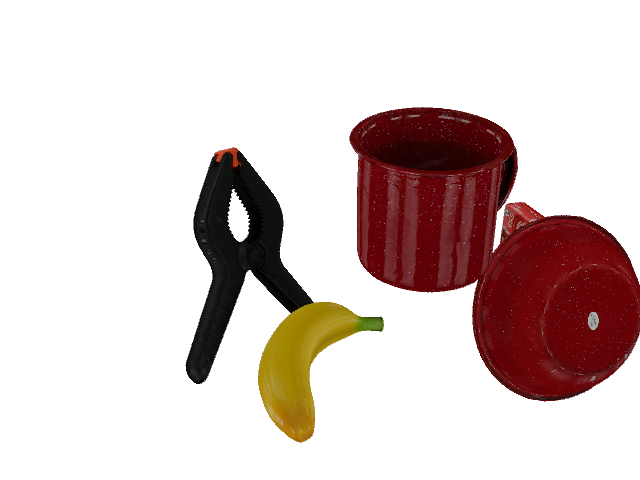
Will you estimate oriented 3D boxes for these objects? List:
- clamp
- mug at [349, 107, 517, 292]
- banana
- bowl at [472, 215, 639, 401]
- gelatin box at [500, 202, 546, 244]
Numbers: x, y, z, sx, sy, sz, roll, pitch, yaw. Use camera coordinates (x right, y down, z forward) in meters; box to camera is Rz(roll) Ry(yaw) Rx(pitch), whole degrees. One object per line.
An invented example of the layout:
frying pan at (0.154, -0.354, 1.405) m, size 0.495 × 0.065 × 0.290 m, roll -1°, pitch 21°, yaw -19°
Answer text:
clamp at (-0.061, 0.019, 0.997) m, size 0.164 × 0.210 × 0.036 m, roll -5°, pitch -1°, yaw -40°
mug at (0.072, -0.027, 0.633) m, size 0.117 × 0.081 × 0.093 m, roll -22°, pitch 37°, yaw -34°
banana at (-0.009, 0.087, 0.800) m, size 0.070 × 0.037 × 0.197 m, roll 6°, pitch 23°, yaw 18°
bowl at (0.210, 0.061, 0.887) m, size 0.162 × 0.162 × 0.055 m, roll 0°, pitch 7°, yaw -19°
gelatin box at (0.231, 0.011, 1.194) m, size 0.030 × 0.089 × 0.073 m, roll -9°, pitch 31°, yaw -22°
